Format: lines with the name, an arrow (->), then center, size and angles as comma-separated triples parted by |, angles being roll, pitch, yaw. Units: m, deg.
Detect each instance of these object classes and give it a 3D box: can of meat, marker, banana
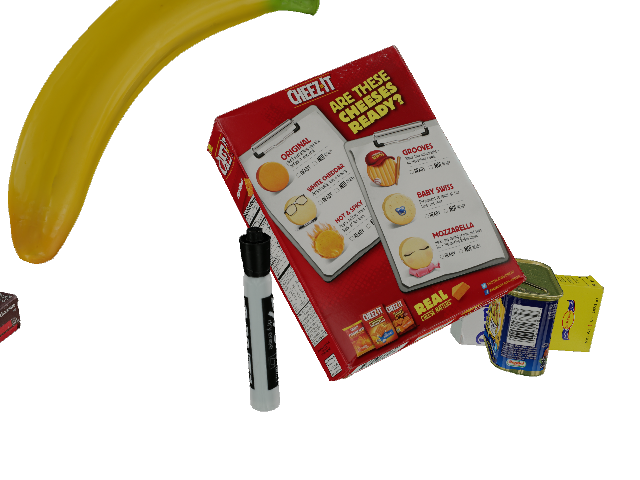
can of meat -> 0.193, 0.073, 1.028 | 0.057, 0.084, 0.102 | 7, 18, 0
marker -> -0.037, 0.049, 0.651 | 0.020, 0.121, 0.020 | -2, 24, 1
banana -> -0.086, -0.076, 0.494 | 0.070, 0.197, 0.037 | 33, -23, 21

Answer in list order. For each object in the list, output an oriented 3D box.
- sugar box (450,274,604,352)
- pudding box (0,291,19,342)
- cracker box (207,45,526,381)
sugar box -> 0.258, 0.088, 1.339 | 0.176, 0.093, 0.048 | 3, 19, -13
pudding box -> -0.334, 0.072, 0.928 | 0.114, 0.039, 0.090 | 8, 25, 19
cracker box -> 0.033, -0.021, 0.826 | 0.164, 0.214, 0.072 | -25, -10, -20
